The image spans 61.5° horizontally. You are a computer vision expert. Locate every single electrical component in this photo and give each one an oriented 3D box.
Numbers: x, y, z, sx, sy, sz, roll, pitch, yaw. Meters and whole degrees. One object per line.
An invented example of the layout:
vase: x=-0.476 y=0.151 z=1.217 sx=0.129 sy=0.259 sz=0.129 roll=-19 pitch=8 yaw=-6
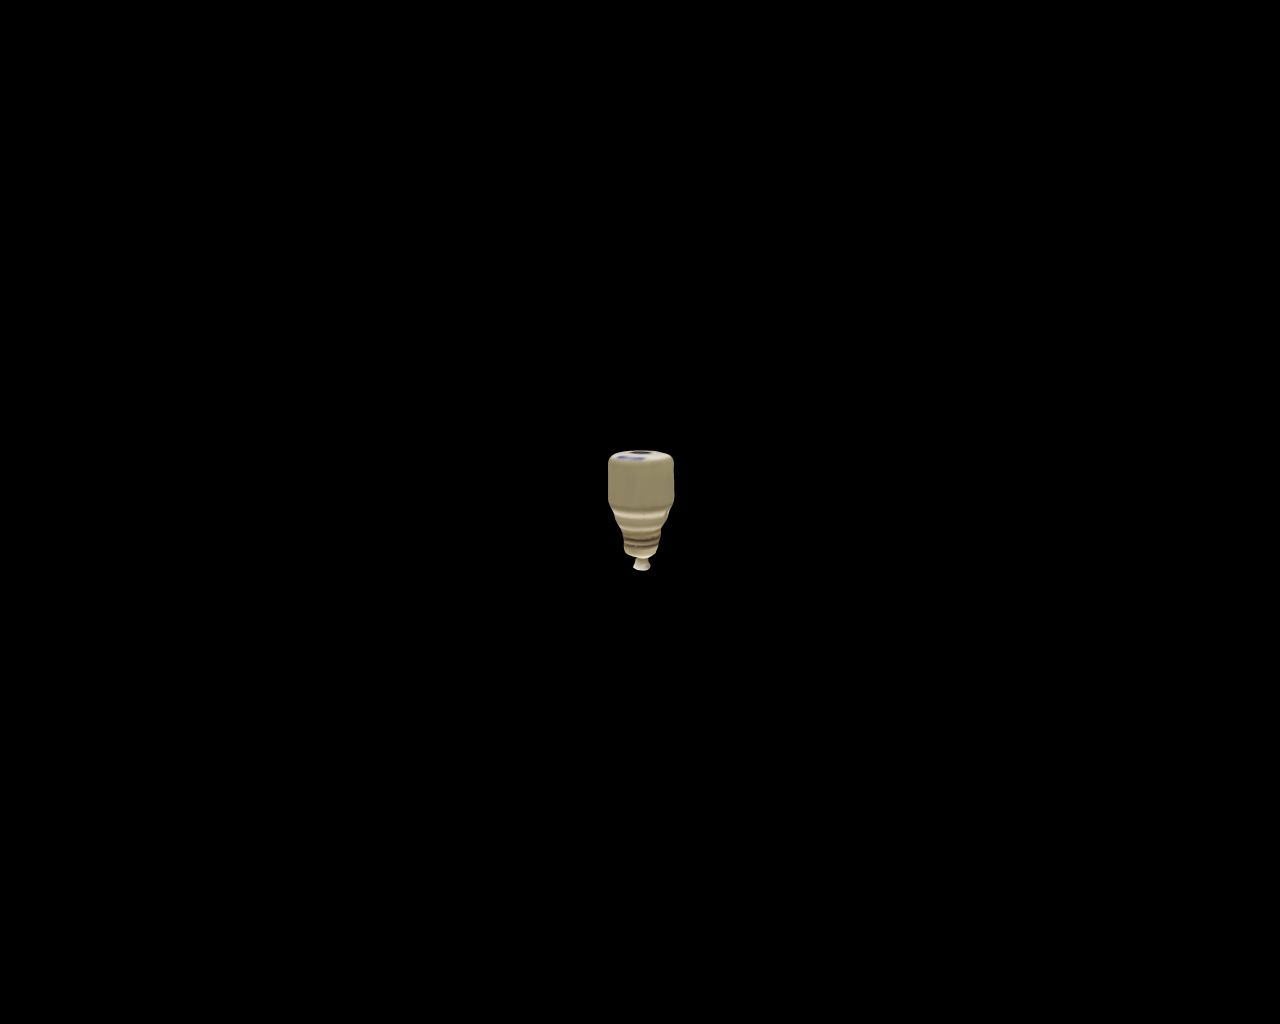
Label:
electrical component: x=0.001 y=-0.003 z=0.650 sx=0.040 sy=0.078 sz=0.040 roll=0 pitch=11 yaw=0
